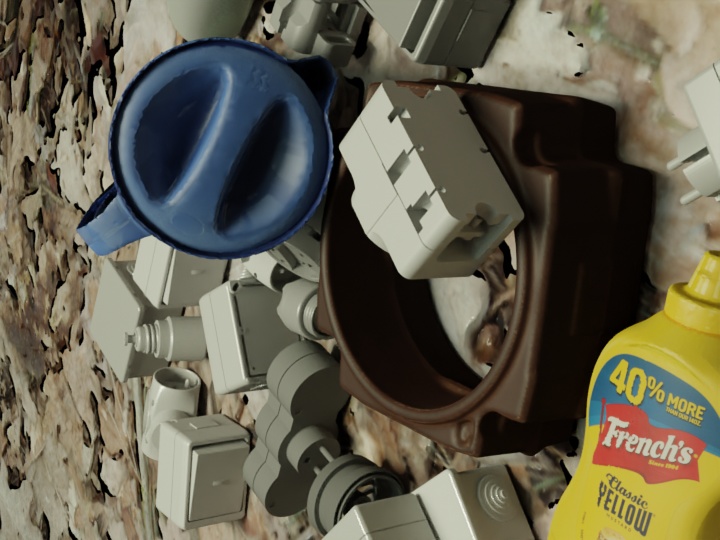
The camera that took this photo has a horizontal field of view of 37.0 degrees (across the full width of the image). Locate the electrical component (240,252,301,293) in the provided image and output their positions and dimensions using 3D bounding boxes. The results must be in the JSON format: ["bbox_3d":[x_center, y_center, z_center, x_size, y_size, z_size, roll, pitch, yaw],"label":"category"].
[{"bbox_3d":[-0.062,-0.036,0.825,0.077,0.043,0.079,50,129,39],"label":"electrical component"}]

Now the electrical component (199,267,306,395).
[{"bbox_3d":[-0.086,0.046,0.848,0.061,0.062,0.096,-27,71,51],"label":"electrical component"}]

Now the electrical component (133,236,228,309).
[{"bbox_3d":[-0.150,-0.018,0.930,0.061,0.062,0.096,43,126,43],"label":"electrical component"}]

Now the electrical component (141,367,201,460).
[{"bbox_3d":[-0.171,0.140,0.974,0.079,0.044,0.077,-116,37,-63],"label":"electrical component"}]

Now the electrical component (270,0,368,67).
[{"bbox_3d":[-0.026,-0.188,0.753,0.078,0.058,0.057,55,136,37],"label":"electrical component"}]

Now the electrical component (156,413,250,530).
[{"bbox_3d":[-0.134,0.179,0.923,0.061,0.062,0.096,19,108,52],"label":"electrical component"}]

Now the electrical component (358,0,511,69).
[{"bbox_3d":[0.040,-0.176,0.661,0.096,0.061,0.061,55,133,36],"label":"electrical component"}]

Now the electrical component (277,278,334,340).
[{"bbox_3d":[-0.028,0.031,0.785,0.062,0.043,0.043,21,110,50],"label":"electrical component"}]

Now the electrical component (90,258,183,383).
[{"bbox_3d":[-0.215,0.046,1.035,0.099,0.048,0.099,47,128,41],"label":"electrical component"}]

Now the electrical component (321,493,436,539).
[{"bbox_3d":[0.011,0.191,0.653,0.083,0.047,0.075,-53,52,41],"label":"electrical component"}]

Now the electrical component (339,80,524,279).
[{"bbox_3d":[0.032,-0.043,0.546,0.055,0.050,0.089,-52,52,41],"label":"electrical component"}]

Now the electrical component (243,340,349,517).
[{"bbox_3d":[-0.039,0.129,0.798,0.074,0.052,0.138,43,126,44],"label":"electrical component"}]

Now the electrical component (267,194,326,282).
[{"bbox_3d":[-0.036,-0.026,0.770,0.055,0.055,0.047,6,59,53],"label":"electrical component"}]

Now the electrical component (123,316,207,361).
[{"bbox_3d":[-0.170,0.061,0.956,0.040,0.078,0.040,-179,90,-68],"label":"electrical component"}]

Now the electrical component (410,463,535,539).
[{"bbox_3d":[0.064,0.175,0.664,0.099,0.048,0.099,-45,57,45],"label":"electrical component"}]

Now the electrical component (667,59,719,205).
[{"bbox_3d":[0.174,-0.056,0.498,0.077,0.047,0.065,-36,64,49],"label":"electrical component"}]
